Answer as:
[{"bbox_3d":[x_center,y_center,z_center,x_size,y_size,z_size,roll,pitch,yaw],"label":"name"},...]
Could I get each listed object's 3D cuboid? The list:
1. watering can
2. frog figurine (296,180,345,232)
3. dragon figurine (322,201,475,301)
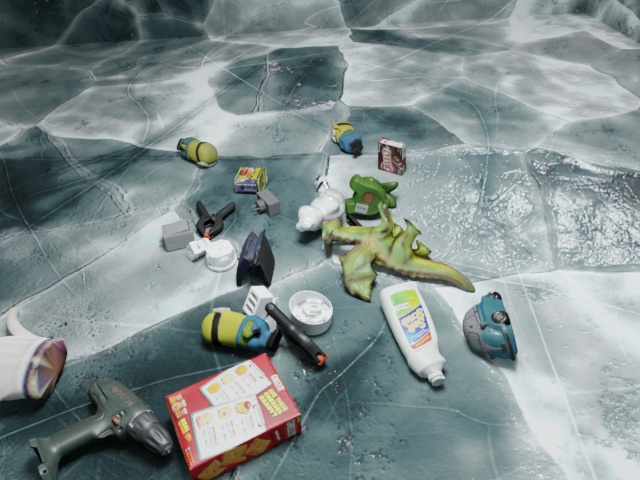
[{"bbox_3d":[-0.654,0.243,1.104,0.224,0.102,0.354,1,26,-2],"label":"watering can"},{"bbox_3d":[0.004,-0.072,1.440,0.135,0.122,0.163,-42,14,31],"label":"frog figurine"},{"bbox_3d":[0.166,0.059,1.311,0.415,0.245,0.120,42,-16,23],"label":"dragon figurine"}]
